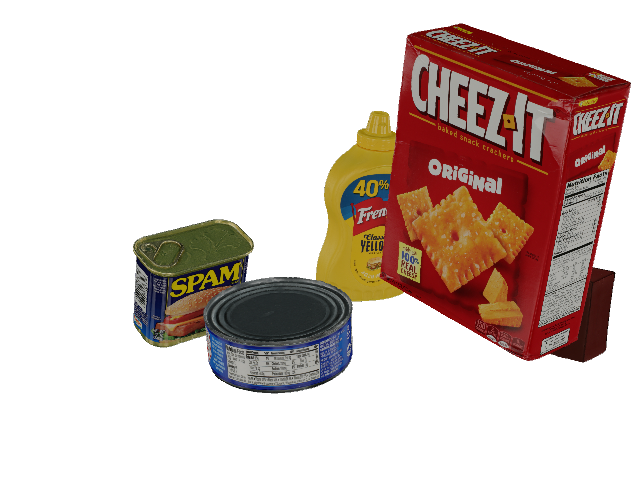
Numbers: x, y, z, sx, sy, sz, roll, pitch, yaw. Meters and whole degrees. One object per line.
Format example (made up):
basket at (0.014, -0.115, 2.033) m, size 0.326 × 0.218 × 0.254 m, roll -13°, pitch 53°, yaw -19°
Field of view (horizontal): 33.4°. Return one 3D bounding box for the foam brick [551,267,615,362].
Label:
foam brick at (0.229, 0.064, 0.968) m, size 0.053 × 0.078 × 0.051 m, roll 13°, pitch 18°, yaw 35°

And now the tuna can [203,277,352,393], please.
tuna can at (-0.024, 0.053, 0.616) m, size 0.086 × 0.034 × 0.086 m, roll -2°, pitch 22°, yaw 1°

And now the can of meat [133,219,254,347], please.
can of meat at (-0.113, 0.038, 0.934) m, size 0.101 × 0.084 × 0.057 m, roll -15°, pitch 41°, yaw -32°

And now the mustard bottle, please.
mustard bottle at (0.050, -0.036, 1.076) m, size 0.096 × 0.192 × 0.058 m, roll -2°, pitch 21°, yaw -19°

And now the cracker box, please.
cracker box at (0.130, -0.038, 0.814) m, size 0.071 × 0.214 × 0.164 m, roll -19°, pitch 35°, yaw -37°
